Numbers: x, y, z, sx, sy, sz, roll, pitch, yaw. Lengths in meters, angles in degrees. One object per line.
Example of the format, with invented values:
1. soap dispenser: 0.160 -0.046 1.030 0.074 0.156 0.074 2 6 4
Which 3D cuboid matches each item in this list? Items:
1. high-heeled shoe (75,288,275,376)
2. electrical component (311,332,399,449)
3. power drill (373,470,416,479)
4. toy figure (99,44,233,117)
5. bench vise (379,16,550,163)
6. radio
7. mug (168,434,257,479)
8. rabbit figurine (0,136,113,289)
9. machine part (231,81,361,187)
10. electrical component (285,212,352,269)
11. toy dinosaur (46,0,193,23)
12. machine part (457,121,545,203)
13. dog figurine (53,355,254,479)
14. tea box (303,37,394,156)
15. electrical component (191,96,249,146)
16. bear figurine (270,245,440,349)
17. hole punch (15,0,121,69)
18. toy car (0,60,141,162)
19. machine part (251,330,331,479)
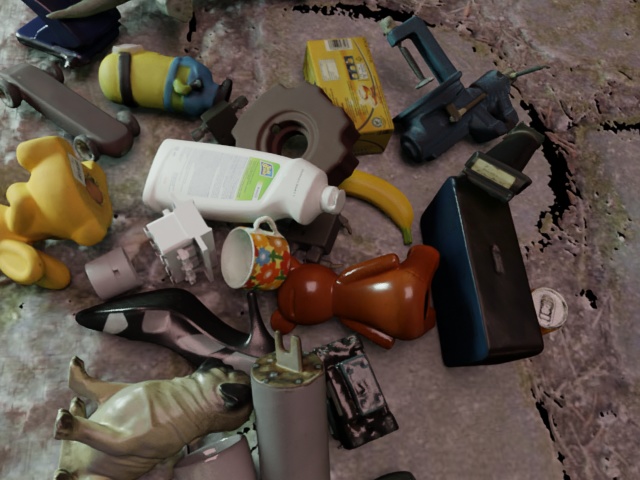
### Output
1. high-heeled shoe: -0.162 0.135 0.641 0.249 0.086 0.145 -4 99 7
2. electrical component: 0.033 0.171 0.605 0.058 0.134 0.115 -20 74 -16
3. power drill: 0.070 0.363 0.533 0.207 0.086 0.232 -1 61 -30
4. toy figure: -0.218 -0.219 0.757 0.180 0.082 0.089 17 63 -5
5. bench vise: 0.182 -0.237 0.797 0.224 0.129 0.240 -36 95 -2
6. radio: 0.195 0.044 0.685 0.073 0.131 0.229 0 67 -10
7. mug: -0.111 0.278 0.568 0.109 0.081 0.107 -21 82 -18
8. rabbit figurine: -0.346 -0.019 0.651 0.173 0.122 0.162 -19 81 -2
9. machine part: -0.037 -0.125 0.719 0.180 0.056 0.179 -5 75 19
10. electrical component: -0.002 -0.003 0.724 0.078 0.045 0.102 3 61 23
11. toy dinosaur: -0.200 -0.410 0.794 0.405 0.131 0.192 -17 36 -15
12. machine part: 0.231 -0.098 0.667 0.084 0.039 0.139 27 52 22
13. dog figurine: -0.171 0.209 0.569 0.190 0.172 0.121 7 37 -19
14. tea box: 0.039 -0.212 0.801 0.098 0.068 0.169 -7 70 -11
15. electrical component: -0.134 -0.159 0.755 0.094 0.063 0.021 -39 52 -9
16. bear figurine: 0.042 0.068 0.676 0.196 0.132 0.120 3 102 23
17. hole punch: -0.356 -0.322 0.761 0.116 0.092 0.142 22 46 -2
18. toy car: -0.343 -0.174 0.732 0.202 0.053 0.089 32 51 6
19. machine part: -0.029 0.207 0.565 0.079 0.079 0.243 -7 108 -12
